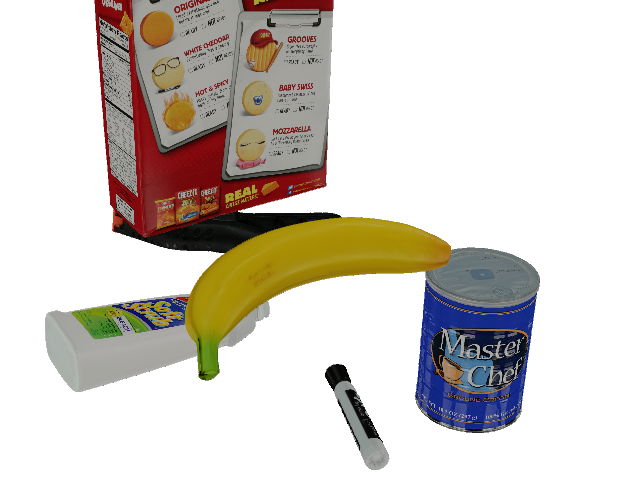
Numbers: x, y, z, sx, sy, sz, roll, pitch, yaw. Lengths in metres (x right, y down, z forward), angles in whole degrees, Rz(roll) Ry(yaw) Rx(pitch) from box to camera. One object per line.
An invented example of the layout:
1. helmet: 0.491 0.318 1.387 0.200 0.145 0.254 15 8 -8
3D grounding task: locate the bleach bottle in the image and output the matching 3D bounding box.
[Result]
1. bleach bottle: -0.177 0.099 1.219 0.250 0.068 0.103 -13 32 -30

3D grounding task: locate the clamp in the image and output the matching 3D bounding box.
1. clamp: -0.083 -0.006 0.940 0.210 0.036 0.164 6 13 -1

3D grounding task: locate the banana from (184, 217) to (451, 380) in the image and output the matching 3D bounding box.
1. banana: -0.009 0.021 0.643 0.197 0.070 0.037 -24 -18 -32

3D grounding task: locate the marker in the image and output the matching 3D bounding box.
1. marker: 0.027 0.135 0.837 0.020 0.020 0.121 0 27 -17

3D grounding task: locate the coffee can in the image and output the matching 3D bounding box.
1. coffee can: 0.144 0.091 0.990 0.103 0.140 0.103 1 27 -1

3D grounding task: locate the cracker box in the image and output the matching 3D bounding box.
1. cracker box: -0.075 -0.127 0.772 0.163 0.214 0.072 -17 33 -31
